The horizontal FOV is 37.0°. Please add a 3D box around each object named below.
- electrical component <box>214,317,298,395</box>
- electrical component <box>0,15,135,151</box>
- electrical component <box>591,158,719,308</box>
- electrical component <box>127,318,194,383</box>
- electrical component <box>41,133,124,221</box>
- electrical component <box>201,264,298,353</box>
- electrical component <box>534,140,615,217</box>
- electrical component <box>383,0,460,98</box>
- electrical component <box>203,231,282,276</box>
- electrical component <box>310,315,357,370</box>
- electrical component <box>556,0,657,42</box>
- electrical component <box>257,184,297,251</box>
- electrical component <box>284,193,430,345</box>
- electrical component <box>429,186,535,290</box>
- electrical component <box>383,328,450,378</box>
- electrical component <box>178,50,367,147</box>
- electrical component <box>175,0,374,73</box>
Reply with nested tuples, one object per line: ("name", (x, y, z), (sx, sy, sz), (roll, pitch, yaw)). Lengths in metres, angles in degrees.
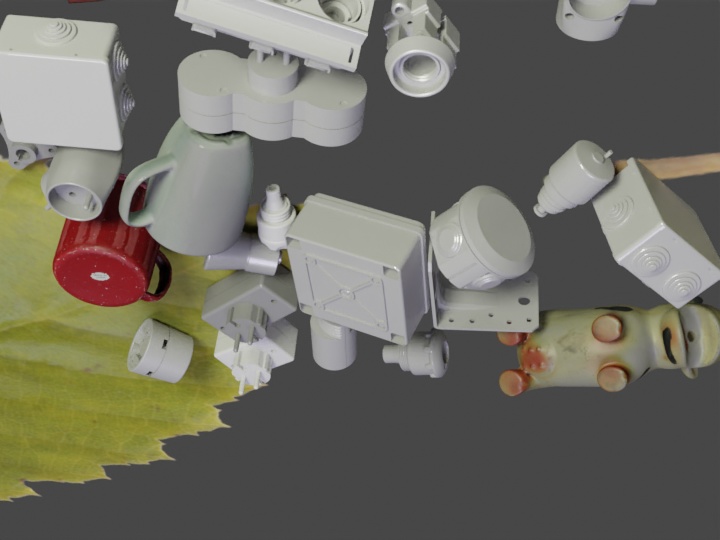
("electrical component", (-0.103, 0.085, 1.039), (0.066, 0.076, 0.047), (-22, 133, 29))
("electrical component", (-0.221, -0.140, 0.802), (0.100, 0.048, 0.099), (5, 140, 0))
("electrical component", (0.234, -0.028, 0.849), (0.100, 0.099, 0.048), (33, 120, -29))
("electrical component", (-0.197, 0.081, 1.064), (0.047, 0.055, 0.055), (23, 137, -26))
("electrical component", (-0.229, -0.074, 0.861), (0.043, 0.077, 0.079), (33, 134, -30))
("electrical component", (-0.103, 0.041, 0.987), (0.083, 0.075, 0.047), (-28, 130, 33))
("electrical component", (0.166, -0.068, 0.851), (0.040, 0.040, 0.078), (23, 138, -20))
("electrical component", (0.043, -0.154, 0.750), (0.048, 0.055, 0.066), (-22, 133, 29))
("electrical component", (-0.102, -0.017, 0.945), (0.065, 0.044, 0.044), (10, 141, -12))
("electrical component", (-0.025, 0.054, 1.019), (0.043, 0.043, 0.081), (3, 141, 3))
("electrical component", (0.172, -0.191, 0.698), (0.079, 0.044, 0.077), (3, 140, 3))
("electrical component", (-0.071, -0.047, 0.909), (0.035, 0.035, 0.061), (1, 138, 5))
("electrical component", (0.000, 0.000, 0.915), (0.109, 0.056, 0.108), (17, 144, 20))
("electrical component", (0.101, -0.024, 0.882), (0.080, 0.080, 0.051), (30, 140, -27))
("electrical component", (0.054, 0.081, 1.043), (0.062, 0.048, 0.048), (-4, 140, 22))
("electrical component", (-0.064, -0.138, 0.784), (0.138, 0.052, 0.073), (6, 141, -1))
("electrical component", (-0.057, -0.180, 0.721), (0.121, 0.078, 0.063), (15, 161, -12))
